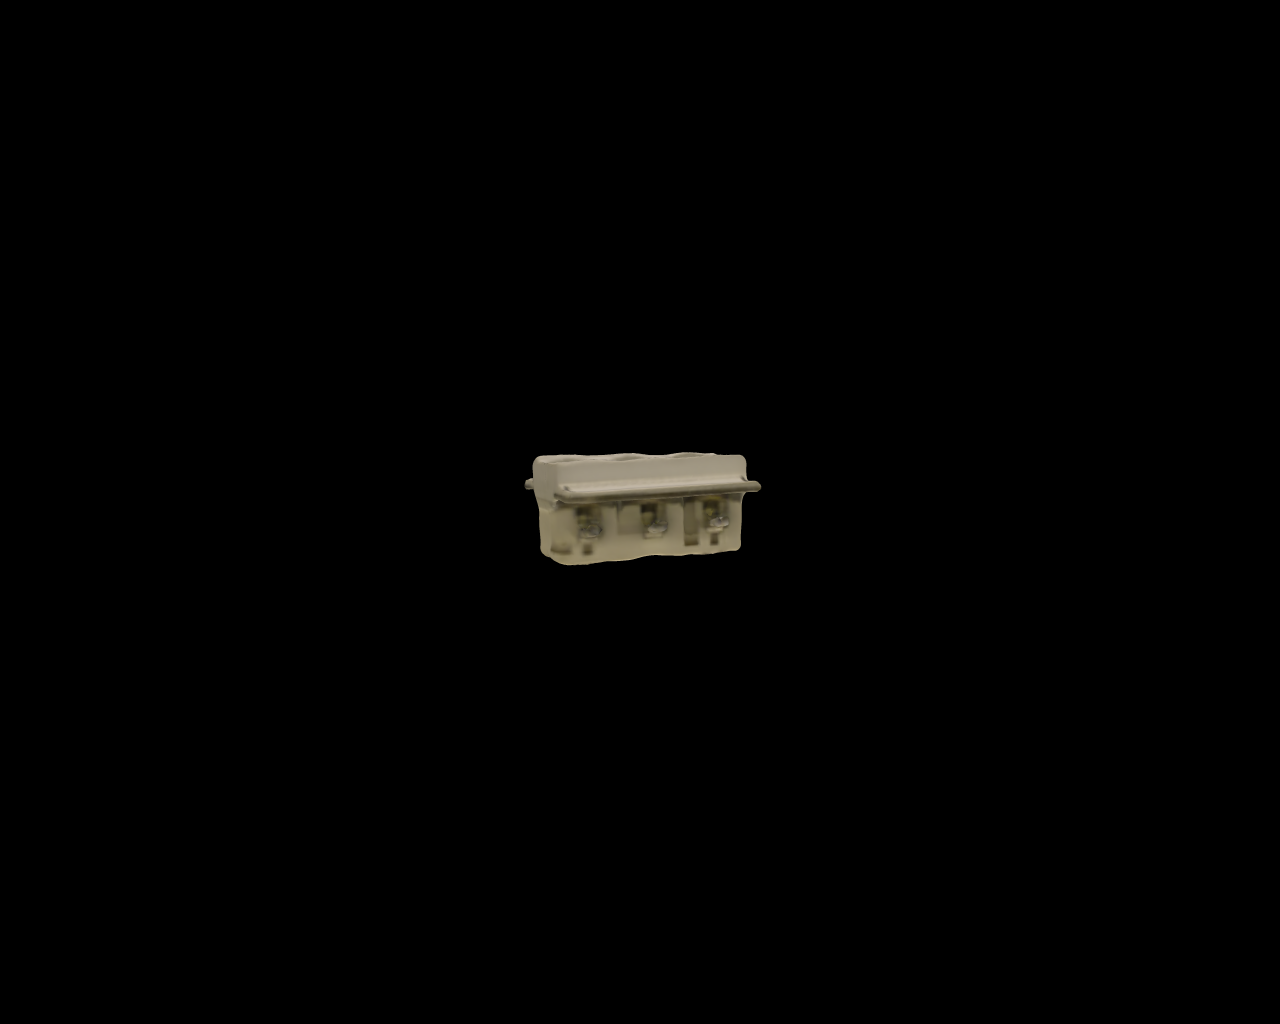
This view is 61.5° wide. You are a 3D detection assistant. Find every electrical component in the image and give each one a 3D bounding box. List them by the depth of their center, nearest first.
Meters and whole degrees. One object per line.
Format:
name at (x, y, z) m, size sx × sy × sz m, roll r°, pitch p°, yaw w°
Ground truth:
electrical component at (0.001, -0.003, 0.650) m, size 0.121 × 0.063 × 0.079 m, roll -3°, pitch 8°, yaw -22°
